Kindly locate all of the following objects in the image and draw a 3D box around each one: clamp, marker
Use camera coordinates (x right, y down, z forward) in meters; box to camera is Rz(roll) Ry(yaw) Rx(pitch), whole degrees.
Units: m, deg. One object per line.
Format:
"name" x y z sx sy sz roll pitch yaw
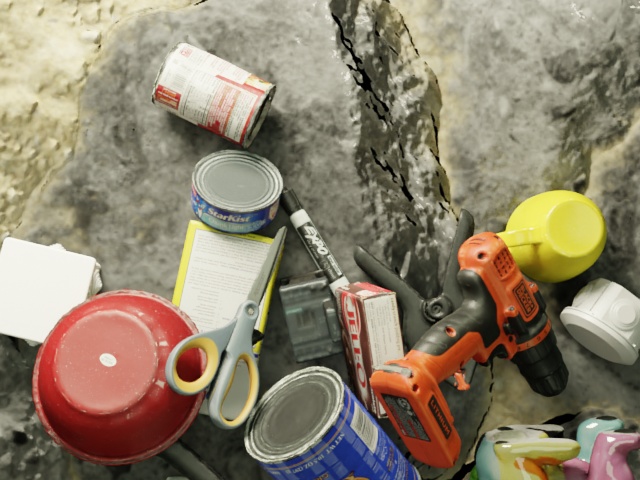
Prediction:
"clamp" 0.101 0.063 1.027 0.120 0.039 0.171 -10 86 14
"marker" -0.007 0.001 1.038 0.020 0.020 0.121 -31 86 -4
"clamp" -0.149 0.148 0.970 0.210 0.036 0.164 9 77 5

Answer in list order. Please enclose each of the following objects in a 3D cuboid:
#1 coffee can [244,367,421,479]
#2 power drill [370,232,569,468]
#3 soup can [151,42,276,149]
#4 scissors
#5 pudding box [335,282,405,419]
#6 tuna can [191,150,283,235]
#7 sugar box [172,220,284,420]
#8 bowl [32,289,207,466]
"coffee can" 0.013 0.196 0.949 0.103 0.103 0.140 -40 120 -5
"power drill" 0.141 0.114 0.962 0.187 0.057 0.184 -45 114 -30
"soup can" -0.102 -0.139 1.027 0.102 0.068 0.068 25 84 2
"scissors" -0.082 0.066 0.948 0.096 0.016 0.201 19 64 -27
"pudding box" 0.049 0.099 0.986 0.039 0.090 0.113 -12 96 -12
"tuna can" -0.079 -0.045 1.013 0.086 0.034 0.086 6 45 -6
"sugar box" -0.097 0.077 1.017 0.093 0.048 0.176 13 88 1
"bowl" -0.181 0.113 0.936 0.162 0.055 0.162 -1 70 4
